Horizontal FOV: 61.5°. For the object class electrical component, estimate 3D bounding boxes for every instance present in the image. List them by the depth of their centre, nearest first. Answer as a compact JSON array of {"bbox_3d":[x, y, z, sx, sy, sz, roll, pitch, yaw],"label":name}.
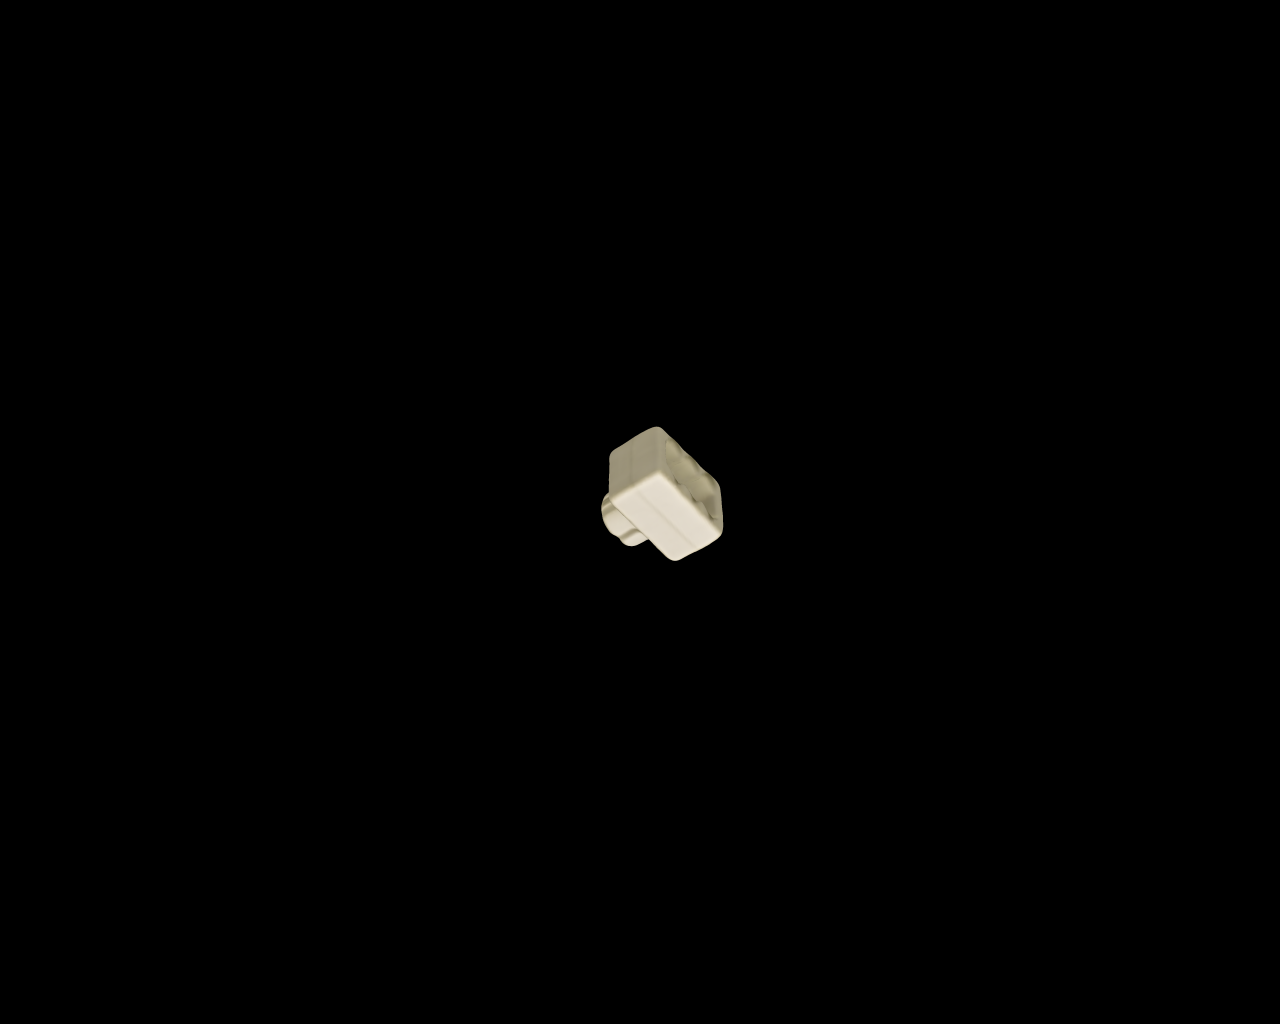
[{"bbox_3d":[0.001,-0.003,0.650,0.076,0.047,0.065,-29,-54,24],"label":"electrical component"}]
